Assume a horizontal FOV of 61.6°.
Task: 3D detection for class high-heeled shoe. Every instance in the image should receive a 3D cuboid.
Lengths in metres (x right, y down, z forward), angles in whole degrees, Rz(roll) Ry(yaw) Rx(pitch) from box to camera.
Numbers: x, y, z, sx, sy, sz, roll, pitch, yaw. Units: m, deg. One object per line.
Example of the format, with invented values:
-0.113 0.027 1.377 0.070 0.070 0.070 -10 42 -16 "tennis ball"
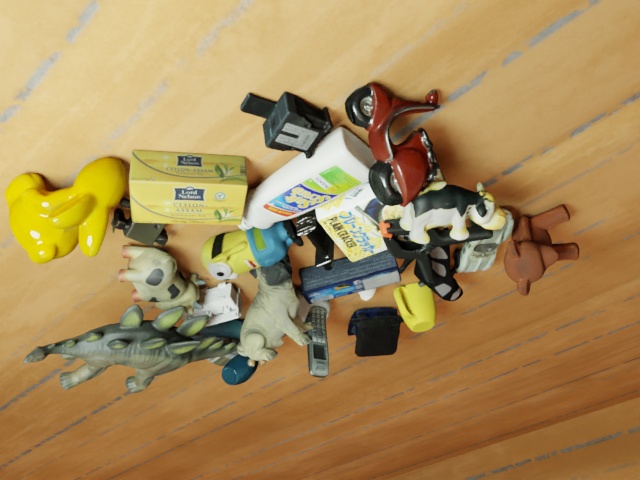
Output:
0.253 0.036 1.093 0.248 0.086 0.145 23 107 -43 "high-heeled shoe"

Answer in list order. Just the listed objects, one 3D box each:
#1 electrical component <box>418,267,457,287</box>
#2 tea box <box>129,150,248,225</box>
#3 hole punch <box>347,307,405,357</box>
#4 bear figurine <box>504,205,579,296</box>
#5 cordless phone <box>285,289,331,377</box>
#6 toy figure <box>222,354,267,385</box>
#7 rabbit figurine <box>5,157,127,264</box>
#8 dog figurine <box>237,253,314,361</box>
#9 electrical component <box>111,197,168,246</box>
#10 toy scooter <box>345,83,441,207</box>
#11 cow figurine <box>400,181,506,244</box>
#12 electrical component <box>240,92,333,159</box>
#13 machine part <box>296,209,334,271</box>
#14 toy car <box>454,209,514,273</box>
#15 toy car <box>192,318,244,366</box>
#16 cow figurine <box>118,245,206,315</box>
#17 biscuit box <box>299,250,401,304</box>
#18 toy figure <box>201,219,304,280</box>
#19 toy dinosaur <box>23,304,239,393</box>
0.264 0.080 1.197 0.063 0.021 0.094 16 137 -32 "electrical component"
-0.201 -0.078 0.825 0.170 0.068 0.098 1 143 -13 "tea box"
0.130 0.210 1.308 0.142 0.092 0.115 2 114 -11 "hole punch"
0.413 0.017 1.006 0.132 0.120 0.196 -16 -172 23 "bear figurine"
-0.044 0.202 1.152 0.146 0.184 0.089 18 141 -34 "cordless phone"
-0.152 0.261 1.161 0.064 0.057 0.154 5 -165 27 "toy figure"
-0.356 -0.053 0.774 0.173 0.162 0.121 -34 128 3 "rabbit figurine"
-0.113 0.124 1.047 0.172 0.121 0.190 -25 99 -4 "dog figurine"
-0.299 -0.027 0.896 0.102 0.045 0.078 18 108 -38 "electrical component"
0.123 -0.145 0.772 0.135 0.075 0.183 -24 105 -13 "toy scooter"
0.215 -0.054 0.845 0.167 0.068 0.098 -7 125 -7 "cow figurine"
-0.050 -0.167 0.756 0.119 0.048 0.075 14 137 -32 "electrical component"
-0.002 -0.003 0.970 0.039 0.084 0.138 -1 150 23 "machine part"
0.327 0.009 1.083 0.073 0.056 0.201 -4 144 -8 "toy car"
-0.217 0.232 1.223 0.161 0.103 0.109 22 133 -40 "toy car"
-0.289 0.080 1.009 0.127 0.085 0.194 1 150 -1 "cow figurine"
0.060 0.072 1.101 0.203 0.063 0.059 -15 145 7 "biscuit box"
-0.124 0.013 0.962 0.180 0.089 0.082 -24 127 4 "toy figure"
-0.308 0.205 1.015 0.198 0.105 0.471 -35 154 28 "toy dinosaur"
